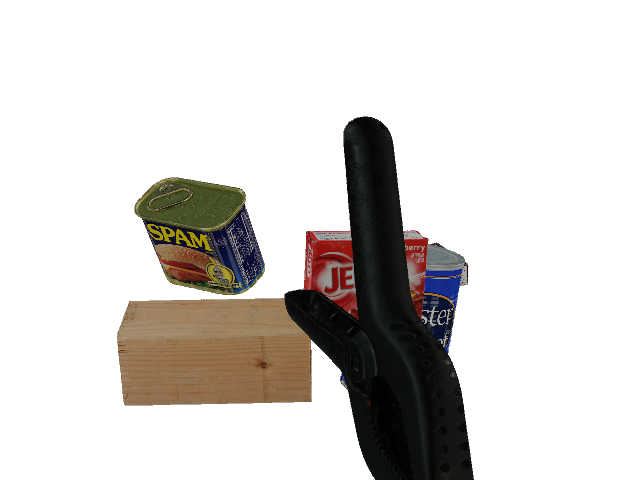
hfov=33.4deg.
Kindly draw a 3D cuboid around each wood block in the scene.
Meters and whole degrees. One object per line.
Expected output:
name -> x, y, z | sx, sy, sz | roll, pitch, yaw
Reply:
wood block -> -0.113, 0.123, 1.186 | 0.206, 0.091, 0.090 | -1, 23, 0

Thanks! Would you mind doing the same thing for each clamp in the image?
clamp -> 0.034, 0.051, 0.550 | 0.036, 0.165, 0.210 | -6, 46, -21

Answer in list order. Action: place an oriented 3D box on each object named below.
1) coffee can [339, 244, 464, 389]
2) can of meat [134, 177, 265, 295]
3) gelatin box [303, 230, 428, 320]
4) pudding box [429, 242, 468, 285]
coffee can -> 0.079, 0.077, 1.042 | 0.103, 0.140, 0.103 | 8, 11, -2
can of meat -> -0.105, -0.002, 0.951 | 0.102, 0.084, 0.057 | 11, 45, 30
gelatin box -> 0.032, 0.031, 0.790 | 0.089, 0.073, 0.030 | 0, 15, -13
pudding box -> 0.143, 0.044, 1.536 | 0.113, 0.039, 0.090 | -15, 24, -19
